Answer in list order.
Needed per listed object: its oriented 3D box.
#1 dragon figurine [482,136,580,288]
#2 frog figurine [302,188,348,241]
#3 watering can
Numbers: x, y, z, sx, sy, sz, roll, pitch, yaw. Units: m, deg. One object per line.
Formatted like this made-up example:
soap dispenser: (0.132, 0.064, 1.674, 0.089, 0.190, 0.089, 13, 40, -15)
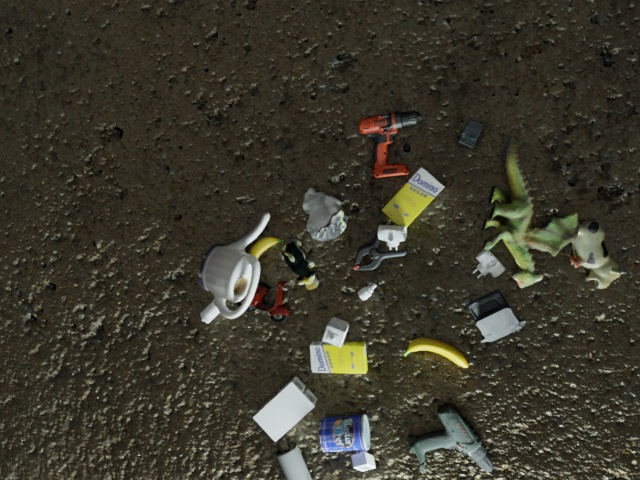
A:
dragon figurine: (0.589, -0.064, 1.427, 0.243, 0.123, 0.407, 15, 101, 13)
frog figurine: (0.005, -0.080, 1.583, 0.135, 0.122, 0.162, -58, 47, 20)
watering can: (-0.267, 0.065, 1.613, 0.225, 0.103, 0.348, 14, 88, 35)
